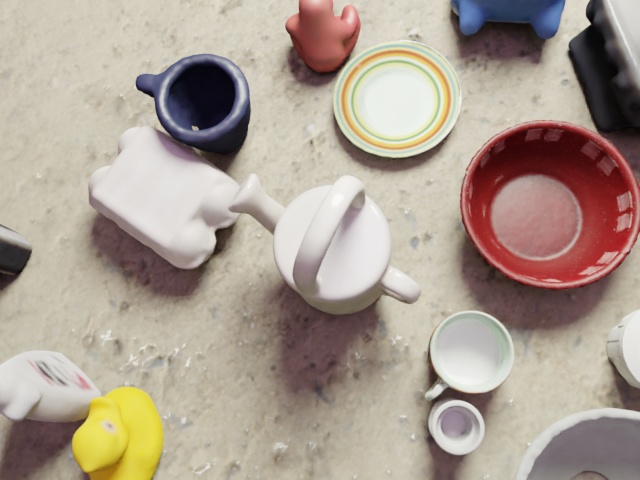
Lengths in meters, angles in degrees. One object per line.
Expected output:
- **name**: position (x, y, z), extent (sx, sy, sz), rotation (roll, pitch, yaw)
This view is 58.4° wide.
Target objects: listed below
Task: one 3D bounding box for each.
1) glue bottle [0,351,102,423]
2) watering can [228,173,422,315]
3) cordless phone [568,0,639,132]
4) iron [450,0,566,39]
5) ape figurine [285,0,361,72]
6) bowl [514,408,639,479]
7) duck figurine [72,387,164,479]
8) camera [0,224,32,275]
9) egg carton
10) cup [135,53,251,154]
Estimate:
- **glue bottle**: position (-0.259, 0.128, 0.496), extent (0.078, 0.173, 0.037), rotation (35, 83, 12)
- **watering can**: position (0.003, 0.004, 0.486), extent (0.172, 0.194, 0.101), rotation (7, 79, 7)
- **cordless phone**: position (0.303, -0.186, 0.503), extent (0.094, 0.185, 0.147), rotation (-18, 77, 2)
- **iron**: position (0.200, -0.340, 0.569), extent (0.118, 0.141, 0.258), rotation (5, 78, 7)
- **ape figurine**: position (0.001, -0.223, 0.588), extent (0.077, 0.092, 0.076), rotation (10, 79, 8)
- **bowl**: position (0.236, 0.224, 0.477), extent (0.167, 0.075, 0.167), rotation (-1, 78, 5)
- **duck figurine**: position (-0.192, 0.189, 0.521), extent (0.077, 0.086, 0.104), rotation (-2, 78, 5)
- **camera**: position (-0.395, 0.024, 0.569), extent (0.143, 0.101, 0.137), rotation (24, 81, 10)
- **egg carton**: position (-0.154, -0.045, 0.576), extent (0.150, 0.069, 0.107), rotation (32, 83, 11)
- **cup**: position (-0.120, -0.128, 0.578), extent (0.117, 0.095, 0.092), rotation (17, 80, 9)
